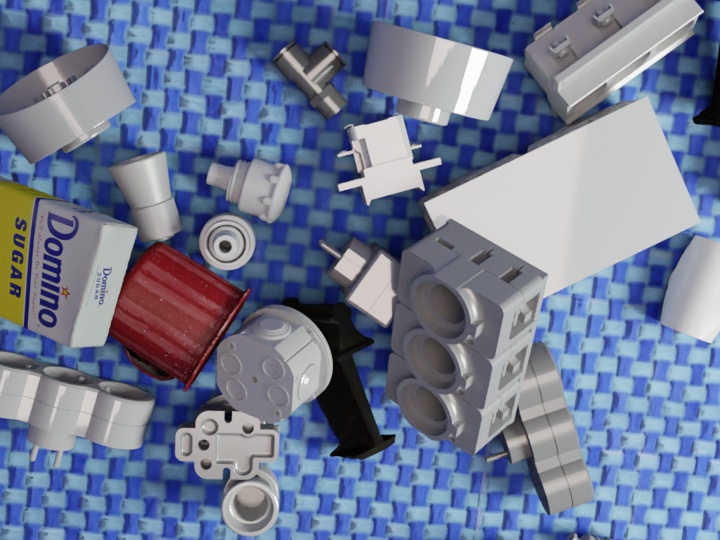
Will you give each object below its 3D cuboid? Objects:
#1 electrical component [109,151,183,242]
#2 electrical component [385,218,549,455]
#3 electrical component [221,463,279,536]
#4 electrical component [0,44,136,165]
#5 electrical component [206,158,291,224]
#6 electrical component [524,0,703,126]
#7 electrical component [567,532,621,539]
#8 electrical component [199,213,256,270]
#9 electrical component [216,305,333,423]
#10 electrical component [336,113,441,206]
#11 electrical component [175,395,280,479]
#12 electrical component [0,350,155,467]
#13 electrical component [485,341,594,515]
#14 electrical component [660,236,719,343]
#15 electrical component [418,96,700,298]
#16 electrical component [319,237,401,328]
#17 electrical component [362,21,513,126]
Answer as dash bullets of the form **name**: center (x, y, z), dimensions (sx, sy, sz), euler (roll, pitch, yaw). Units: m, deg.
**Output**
- **electrical component**: center (-0.161, -0.054, 0.825), dimensions (0.044, 0.044, 0.065), euler (-17, 103, -2)
- **electrical component**: center (0.072, 0.053, 0.792), dimensions (0.062, 0.089, 0.150), euler (-33, 142, -37)
- **electrical component**: center (-0.087, 0.180, 0.852), dimensions (0.045, 0.055, 0.045), euler (-1, 97, -4)
- **electrical component**: center (-0.216, -0.122, 0.785), dimensions (0.099, 0.099, 0.064), euler (-31, 105, 0)
- **electrical component**: center (-0.086, -0.066, 0.828), dimensions (0.062, 0.048, 0.048), euler (17, 96, 0)
- **electrical component**: center (0.191, -0.177, 0.825), dimensions (0.121, 0.078, 0.063), euler (-36, 77, 0)
- **electrical component**: center (0.207, 0.241, 0.892), dimensions (0.078, 0.040, 0.040), euler (31, 94, -8)
- **electrical component**: center (-0.102, -0.021, 0.822), dimensions (0.043, 0.062, 0.043), euler (-1, 97, -4)
- **electrical component**: center (-0.065, 0.071, 0.805), dimensions (0.080, 0.051, 0.080), euler (13, 118, 26)
- **electrical component**: center (0.018, -0.086, 0.835), dimensions (0.081, 0.042, 0.063), euler (-15, 97, -3)
- **electrical component**: center (-0.103, 0.130, 0.844), dimensions (0.078, 0.057, 0.058), euler (2, 97, -5)
- **electrical component**: center (-0.236, 0.116, 0.834), dimensions (0.138, 0.052, 0.073), euler (16, 96, -7)
- **electrical component**: center (0.133, 0.133, 0.866), dimensions (0.074, 0.052, 0.138), euler (-18, 98, -3)
- **electrical component**: center (0.293, 0.021, 0.869), dimensions (0.079, 0.044, 0.077), euler (20, 95, -7)
- **electrical component**: center (0.152, -0.047, 0.841), dimensions (0.186, 0.060, 0.105), euler (-26, 98, -1)
- **electrical component**: center (0.000, 0.000, 0.832), dimensions (0.077, 0.065, 0.047), euler (35, 93, -8)
- **electrical component**: center (0.053, -0.141, 0.800), dimensions (0.108, 0.108, 0.060), euler (14, 102, -6)
